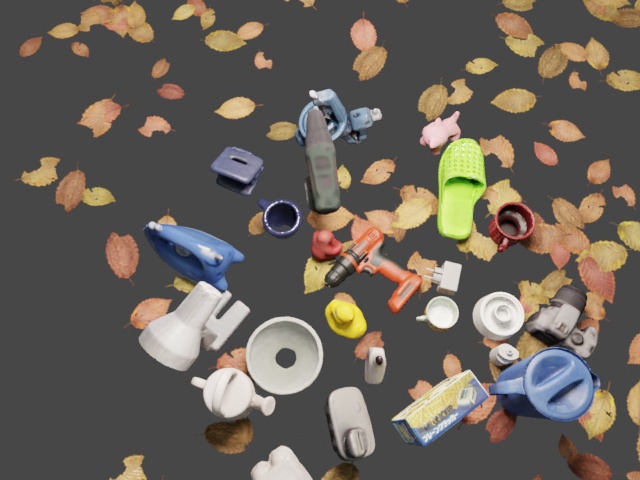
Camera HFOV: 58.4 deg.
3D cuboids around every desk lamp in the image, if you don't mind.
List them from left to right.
[{"bbox_3d":[-0.262,0.175,1.207,0.118,0.213,0.203,36,75,11],"label":"desk lamp"}]

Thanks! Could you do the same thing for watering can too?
[{"bbox_3d":[-0.179,0.314,1.173,0.173,0.194,0.101,-4,72,-2],"label":"watering can"}]

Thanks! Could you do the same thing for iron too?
[{"bbox_3d":[-0.309,0.012,1.298,0.258,0.141,0.119,25,73,7],"label":"iron"}]

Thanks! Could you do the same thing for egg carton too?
[{"bbox_3d":[-0.069,0.510,1.176,0.107,0.069,0.150,-38,76,-12],"label":"egg carton"}]

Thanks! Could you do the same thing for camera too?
[{"bbox_3d":[0.557,0.176,1.276,0.143,0.101,0.137,33,75,10],"label":"camera"}]

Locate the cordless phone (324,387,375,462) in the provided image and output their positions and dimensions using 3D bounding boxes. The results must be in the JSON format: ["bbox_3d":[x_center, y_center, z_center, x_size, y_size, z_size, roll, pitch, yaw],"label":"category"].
[{"bbox_3d":[0.062,0.373,1.161,0.094,0.185,0.147,-16,73,-5],"label":"cordless phone"}]

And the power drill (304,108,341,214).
[{"bbox_3d":[0.002,-0.156,1.321,0.075,0.208,0.229,-9,72,-3],"label":"power drill"}]

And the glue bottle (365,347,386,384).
[{"bbox_3d":[0.119,0.259,1.205,0.037,0.173,0.078,2,72,0],"label":"glue bottle"}]

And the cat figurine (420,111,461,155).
[{"bbox_3d":[0.297,-0.268,1.409,0.128,0.118,0.067,-41,76,-12],"label":"cat figurine"}]

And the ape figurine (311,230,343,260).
[{"bbox_3d":[0.012,0.005,1.330,0.076,0.092,0.077,-34,75,-11],"label":"ape figurine"}]

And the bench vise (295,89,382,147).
[{"bbox_3d":[0.039,-0.308,1.366,0.207,0.220,0.121,-26,74,-8],"label":"bench vise"}]

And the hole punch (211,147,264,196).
[{"bbox_3d":[-0.200,-0.177,1.388,0.108,0.091,0.101,21,73,6],"label":"hole punch"}]

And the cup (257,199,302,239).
[{"bbox_3d":[-0.097,-0.046,1.344,0.117,0.095,0.092,36,75,11],"label":"cup"}]

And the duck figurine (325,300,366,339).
[{"bbox_3d":[0.059,0.173,1.279,0.104,0.086,0.077,41,76,12],"label":"duck figurine"}]

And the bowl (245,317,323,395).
[{"bbox_3d":[-0.076,0.257,1.256,0.167,0.075,0.167,0,72,0],"label":"bowl"}]
